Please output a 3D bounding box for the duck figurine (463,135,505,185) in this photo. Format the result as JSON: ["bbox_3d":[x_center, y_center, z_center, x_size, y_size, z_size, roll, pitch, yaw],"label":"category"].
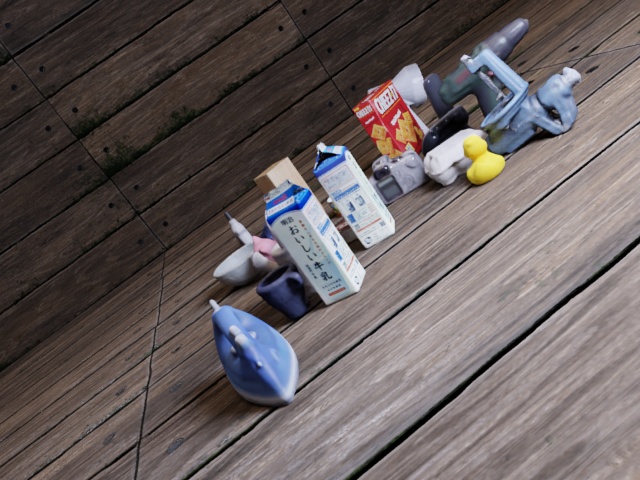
[{"bbox_3d":[0.314,-0.165,1.133,0.077,0.086,0.105,-27,17,28],"label":"duck figurine"}]

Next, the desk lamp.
[{"bbox_3d":[0.255,-0.403,1.757,0.203,0.214,0.118,-34,15,7],"label":"desk lamp"}]

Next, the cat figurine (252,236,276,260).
[{"bbox_3d":[-0.121,0.027,1.436,0.067,0.118,0.128,-27,17,28],"label":"cat figurine"}]

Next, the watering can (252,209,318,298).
[{"bbox_3d":[-0.059,0.019,1.171,0.173,0.194,0.100,-36,15,-2],"label":"watering can"}]

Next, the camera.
[{"bbox_3d":[0.187,-0.171,1.406,0.143,0.101,0.137,-30,16,21],"label":"camera"}]

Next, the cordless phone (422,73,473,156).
[{"bbox_3d":[0.292,-0.314,1.452,0.148,0.185,0.094,-42,16,-22],"label":"cordless phone"}]

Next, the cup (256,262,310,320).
[{"bbox_3d":[-0.054,0.102,1.096,0.117,0.095,0.092,-17,24,51],"label":"cup"}]

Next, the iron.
[{"bbox_3d":[-0.121,0.171,0.934,0.119,0.141,0.257,-39,15,-13],"label":"iron"}]

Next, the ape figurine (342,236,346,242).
[{"bbox_3d":[0.012,0.005,1.262,0.078,0.092,0.076,-34,15,4],"label":"ape figurine"}]

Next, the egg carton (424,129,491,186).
[{"bbox_3d":[0.301,-0.185,1.255,0.150,0.069,0.107,-35,15,3],"label":"egg carton"}]

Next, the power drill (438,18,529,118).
[{"bbox_3d":[0.390,-0.337,1.259,0.229,0.208,0.076,-28,16,26],"label":"power drill"}]

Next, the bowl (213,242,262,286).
[{"bbox_3d":[-0.204,0.074,1.560,0.167,0.075,0.167,-33,15,10],"label":"bowl"}]

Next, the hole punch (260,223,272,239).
[{"bbox_3d":[-0.131,-0.038,1.716,0.100,0.091,0.109,-16,24,52],"label":"hole punch"}]

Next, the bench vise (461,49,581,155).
[{"bbox_3d":[0.385,-0.295,1.115,0.207,0.220,0.121,-29,16,23],"label":"bench vise"}]

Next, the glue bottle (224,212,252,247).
[{"bbox_3d":[-0.226,-0.012,1.685,0.037,0.173,0.078,-40,16,-18],"label":"glue bottle"}]
